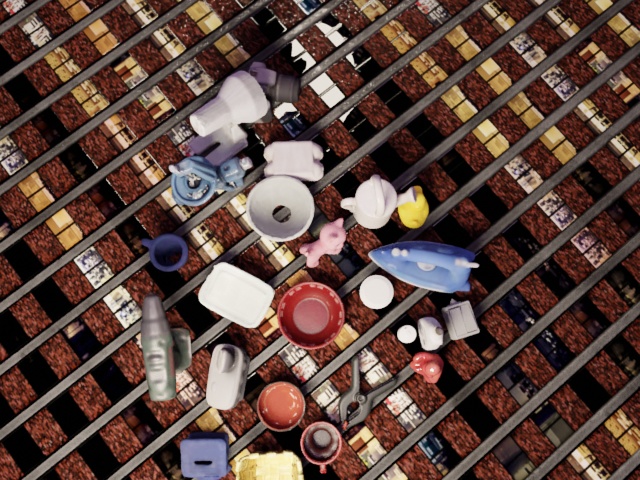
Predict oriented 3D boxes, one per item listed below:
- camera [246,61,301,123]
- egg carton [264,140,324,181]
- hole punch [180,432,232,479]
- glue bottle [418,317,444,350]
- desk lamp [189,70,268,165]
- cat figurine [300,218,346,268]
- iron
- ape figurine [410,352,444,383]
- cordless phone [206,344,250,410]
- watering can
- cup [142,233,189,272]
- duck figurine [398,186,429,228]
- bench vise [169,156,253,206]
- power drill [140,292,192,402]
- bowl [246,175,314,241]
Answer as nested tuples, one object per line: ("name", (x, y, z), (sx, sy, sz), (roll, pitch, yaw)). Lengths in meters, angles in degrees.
("camera", (-0.122, -0.379, 1.462), (0.137, 0.101, 0.143), (8, 79, 1))
("egg carton", (-0.066, -0.197, 1.445), (0.150, 0.069, 0.107), (-3, 79, -1))
("hole punch", (-0.258, 0.494, 1.300), (0.108, 0.091, 0.101), (0, 79, -1))
("glue bottle", (0.261, 0.214, 1.320), (0.037, 0.173, 0.078), (-9, 79, -2))
("desk lamp", (-0.227, -0.288, 1.386), (0.203, 0.213, 0.118), (-41, 82, -8))
("cat figurine", (0.013, 0.005, 1.384), (0.128, 0.118, 0.067), (-33, 81, -7))
("iron", (0.248, 0.049, 1.367), (0.258, 0.141, 0.119), (10, 79, 1))
("ape figurine", (0.258, 0.299, 1.345), (0.076, 0.092, 0.078), (-15, 80, -3))
("cordless phone", (-0.218, 0.308, 1.288), (0.094, 0.185, 0.148), (5, 79, 0))
("watering can", (0.141, -0.099, 1.367), (0.173, 0.194, 0.101), (-27, 81, -6))
("cup", (-0.368, 0.031, 1.384), (0.117, 0.095, 0.092), (22, 80, 3))
("duck figurine", (0.237, -0.085, 1.421), (0.077, 0.086, 0.104), (4, 79, 0))
("bench vise", (-0.273, -0.168, 1.359), (0.207, 0.220, 0.121), (-38, 82, -7))
("power drill", (-0.349, 0.240, 1.287), (0.075, 0.208, 0.229), (-8, 79, -2))
("bowl", (-0.096, -0.072, 1.418), (0.167, 0.075, 0.167), (0, 79, -1))
